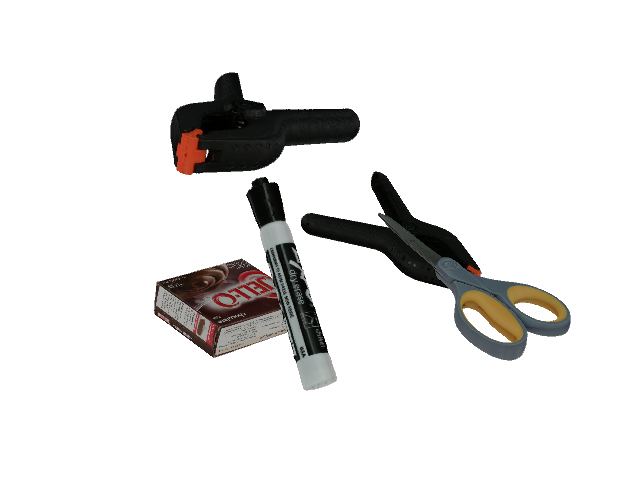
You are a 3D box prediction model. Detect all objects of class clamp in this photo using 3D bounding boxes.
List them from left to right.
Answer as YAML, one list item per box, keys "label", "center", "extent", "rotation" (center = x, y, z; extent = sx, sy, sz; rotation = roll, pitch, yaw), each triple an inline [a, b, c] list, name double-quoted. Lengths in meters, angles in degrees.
- label: "clamp"
  center: [-0.061, -0.086, 0.765]
  extent: [0.120, 0.039, 0.171]
  rotation: [18, 22, 28]
- label: "clamp"
  center: [0.090, -0.001, 1.256]
  extent: [0.210, 0.036, 0.164]
  rotation: [38, 42, 26]

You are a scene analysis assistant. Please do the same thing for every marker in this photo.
- label: "marker"
  center: [-0.017, 0.022, 0.584]
  extent: [0.020, 0.121, 0.020]
  rotation: [-16, -16, -5]

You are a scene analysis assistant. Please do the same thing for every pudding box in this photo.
- label: "pudding box"
  center: [-0.085, 0.061, 0.996]
  extent: [0.090, 0.039, 0.113]
  rotation: [30, 32, 35]

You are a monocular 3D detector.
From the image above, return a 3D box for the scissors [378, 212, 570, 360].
- label: "scissors"
  center: [0.121, 0.026, 0.831]
  extent: [0.096, 0.016, 0.202]
  rotation: [-3, 32, -16]
